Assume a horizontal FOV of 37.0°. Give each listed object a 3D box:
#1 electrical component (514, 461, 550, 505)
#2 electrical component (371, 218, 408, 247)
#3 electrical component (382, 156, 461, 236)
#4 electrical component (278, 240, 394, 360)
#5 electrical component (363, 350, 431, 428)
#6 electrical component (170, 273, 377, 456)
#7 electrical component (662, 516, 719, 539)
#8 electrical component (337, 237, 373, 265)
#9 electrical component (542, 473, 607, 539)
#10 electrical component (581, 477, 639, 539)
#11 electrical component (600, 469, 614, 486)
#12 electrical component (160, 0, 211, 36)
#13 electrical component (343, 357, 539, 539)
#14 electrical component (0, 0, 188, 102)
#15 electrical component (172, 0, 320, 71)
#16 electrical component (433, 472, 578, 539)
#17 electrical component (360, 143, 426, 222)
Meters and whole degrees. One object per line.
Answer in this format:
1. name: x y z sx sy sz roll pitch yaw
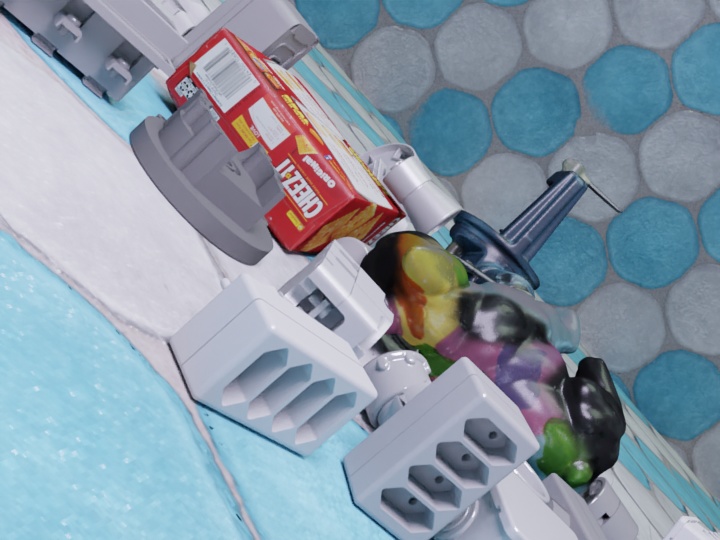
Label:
1. electrical component: 0.082 0.135 0.655 0.055 0.047 0.055 47 10 -10
2. electrical component: 0.005 -0.052 1.025 0.057 0.058 0.078 48 9 -19
3. electrical component: 0.050 -0.064 0.921 0.065 0.044 0.044 53 10 6
4. electrical component: -0.017 0.025 0.637 0.055 0.050 0.089 48 10 -6
5. electrical component: 0.026 0.081 0.630 0.048 0.048 0.062 39 21 -46
6. electrical component: -0.045 0.032 0.494 0.083 0.047 0.075 38 14 -47
7. electrical component: 0.247 0.240 0.832 0.048 0.099 0.100 39 4 26
8. electrical component: 0.000 0.000 0.842 0.040 0.040 0.078 53 11 22
9. electrical component: 0.121 0.169 0.699 0.076 0.047 0.083 43 11 -25
10. electrical component: 0.187 0.200 0.852 0.047 0.055 0.055 52 10 -1
11. electrical component: 0.177 0.165 0.940 0.059 0.054 0.095 47 10 -7
12. electrical component: -0.160 -0.222 0.953 0.057 0.058 0.078 53 10 8
13. electrical component: 0.036 0.082 0.547 0.047 0.083 0.075 44 11 -26
14. electrical component: -0.172 -0.163 0.649 0.121 0.063 0.078 41 12 -38
15. electrical component: -0.101 -0.193 0.935 0.057 0.113 0.078 53 10 9
16. electrical component: 0.083 0.154 0.577 0.099 0.048 0.099 45 10 -18
17. electrical component: 0.023 -0.091 1.141 0.064 0.099 0.099 48 7 -43
